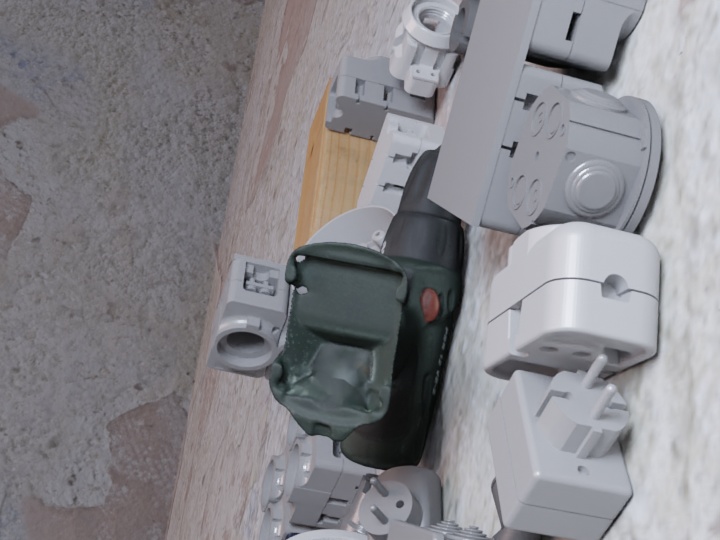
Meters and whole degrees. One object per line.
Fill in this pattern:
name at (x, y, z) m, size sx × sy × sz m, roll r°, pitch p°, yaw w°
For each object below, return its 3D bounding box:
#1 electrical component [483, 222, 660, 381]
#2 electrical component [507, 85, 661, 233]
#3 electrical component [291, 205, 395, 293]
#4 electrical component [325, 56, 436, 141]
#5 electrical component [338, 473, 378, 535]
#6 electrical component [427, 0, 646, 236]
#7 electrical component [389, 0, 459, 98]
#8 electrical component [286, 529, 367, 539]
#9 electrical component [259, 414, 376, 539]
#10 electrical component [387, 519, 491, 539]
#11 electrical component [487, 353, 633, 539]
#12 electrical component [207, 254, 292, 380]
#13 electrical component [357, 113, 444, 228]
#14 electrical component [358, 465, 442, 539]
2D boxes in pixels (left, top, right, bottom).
electrical component at (0.099, 0.016, 0.512) m, size 0.095 × 0.054 × 0.059 m, roll 131°, pitch 149°, yaw -66°
electrical component at (0.111, -0.051, 0.535) m, size 0.080 × 0.051 × 0.080 m, roll -167°, pitch 90°, yaw -78°
electrical component at (0.000, 0.000, 0.836) m, size 0.099 × 0.064 × 0.099 m, roll -36°, pitch 21°, yaw 16°
electrical component at (0.019, -0.154, 0.969) m, size 0.050 × 0.089 × 0.055 m, roll 121°, pitch 158°, yaw -56°
electrical component at (0.010, 0.178, 0.794) m, size 0.040 × 0.040 × 0.046 m, roll -136°, pitch 66°, yaw -76°
electrical component at (0.103, -0.117, 0.618) m, size 0.105 × 0.060 × 0.186 m, roll -128°, pitch 52°, yaw -75°
electrical component at (0.058, -0.195, 0.911) m, size 0.057 × 0.058 × 0.078 m, roll 113°, pitch 164°, yaw -52°
electrical component at (-0.015, 0.229, 0.705) m, size 0.108 × 0.108 × 0.060 m, roll -101°, pitch 21°, yaw -62°
electrical component at (-0.044, 0.193, 0.974) m, size 0.105 × 0.060 × 0.186 m, roll -91°, pitch 18°, yaw -48°
electrical component at (0.044, 0.190, 0.599) m, size 0.100 × 0.048 × 0.099 m, roll 150°, pitch 131°, yaw -74°
electrical component at (0.096, 0.071, 0.486) m, size 0.065 × 0.047 × 0.076 m, roll -92°, pitch 19°, yaw -51°
electrical component at (-0.045, 0.054, 0.906) m, size 0.061 × 0.150 × 0.089 m, roll -88°, pitch 16°, yaw -44°
electrical component at (0.038, -0.074, 0.880) m, size 0.050 × 0.056 × 0.089 m, roll -98°, pitch 23°, yaw -59°
electrical component at (0.024, 0.159, 0.678) m, size 0.079 × 0.043 × 0.077 m, roll 55°, pitch -153°, yaw -42°
